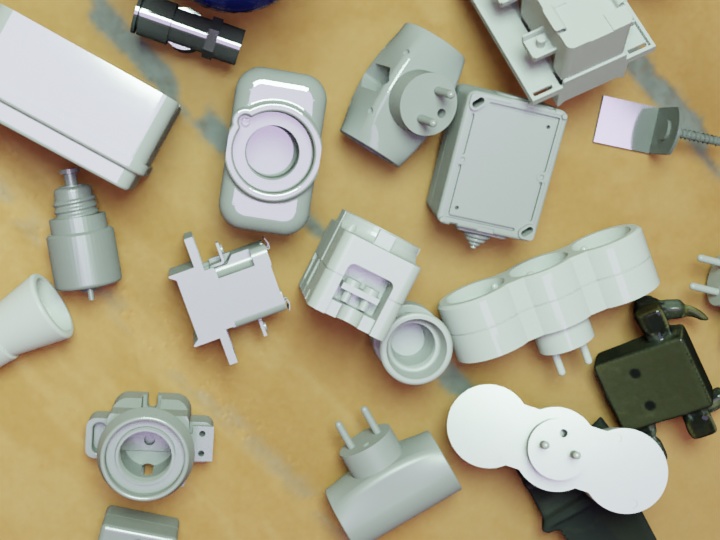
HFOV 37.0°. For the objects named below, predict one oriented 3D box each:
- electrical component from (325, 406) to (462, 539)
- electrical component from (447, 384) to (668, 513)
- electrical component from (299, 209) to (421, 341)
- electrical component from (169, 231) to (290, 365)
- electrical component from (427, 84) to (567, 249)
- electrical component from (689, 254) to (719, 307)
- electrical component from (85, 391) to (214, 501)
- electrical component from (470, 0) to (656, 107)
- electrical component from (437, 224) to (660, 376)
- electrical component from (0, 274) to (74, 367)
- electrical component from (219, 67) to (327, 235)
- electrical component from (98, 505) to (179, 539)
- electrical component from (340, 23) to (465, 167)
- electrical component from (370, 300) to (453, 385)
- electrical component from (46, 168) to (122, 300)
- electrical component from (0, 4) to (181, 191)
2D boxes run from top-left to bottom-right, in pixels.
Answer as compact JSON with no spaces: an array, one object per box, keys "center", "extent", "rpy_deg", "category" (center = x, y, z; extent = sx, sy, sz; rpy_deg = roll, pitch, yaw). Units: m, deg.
[{"center":[0.013,0.125,0.685],"extent":[0.077,0.044,0.079],"rpy_deg":[-30,100,-2],"category":"electrical component"},{"center":[0.121,0.110,0.663],"extent":[0.138,0.073,0.052],"rpy_deg":[17,85,7],"category":"electrical component"},{"center":[0.000,0.000,0.644],"extent":[0.050,0.089,0.055],"rpy_deg":[26,94,-9],"category":"electrical component"},{"center":[-0.080,0.012,0.661],"extent":[0.064,0.042,0.081],"rpy_deg":[-20,100,-8],"category":"electrical component"},{"center":[0.080,-0.061,0.664],"extent":[0.062,0.061,0.096],"rpy_deg":[12,104,-8],"category":"electrical component"},{"center":[0.253,0.010,0.699],"extent":[0.079,0.044,0.077],"rpy_deg":[13,96,-8],"category":"electrical component"},{"center":[-0.130,0.108,0.660],"extent":[0.078,0.057,0.058],"rpy_deg":[3,97,-7],"category":"electrical component"},{"center":[0.108,-0.166,0.623],"extent":[0.079,0.063,0.121],"rpy_deg":[-25,70,-4],"category":"electrical component"},{"center":[0.125,0.030,0.682],"extent":[0.138,0.052,0.073],"rpy_deg":[-22,100,-4],"category":"electrical component"},{"center":[-0.213,0.036,0.649],"extent":[0.065,0.044,0.044],"rpy_deg":[-29,100,2],"category":"electrical component"},{"center":[-0.053,-0.071,0.644],"extent":[0.054,0.059,0.095],"rpy_deg":[8,96,-8],"category":"electrical component"},{"center":[-0.144,0.200,0.660],"extent":[0.047,0.075,0.083],"rpy_deg":[13,95,-9],"category":"electrical component"},{"center":[0.033,-0.101,0.641],"extent":[0.043,0.079,0.077],"rpy_deg":[30,93,-28],"category":"electrical component"},{"center":[0.031,0.044,0.671],"extent":[0.045,0.055,0.045],"rpy_deg":[-1,97,-7],"category":"electrical component"},{"center":[-0.168,-0.022,0.646],"extent":[0.040,0.040,0.078],"rpy_deg":[-9,98,-6],"category":"electrical component"},{"center":[-0.166,-0.096,0.618],"extent":[0.113,0.078,0.057],"rpy_deg":[29,90,-10],"category":"electrical component"}]
